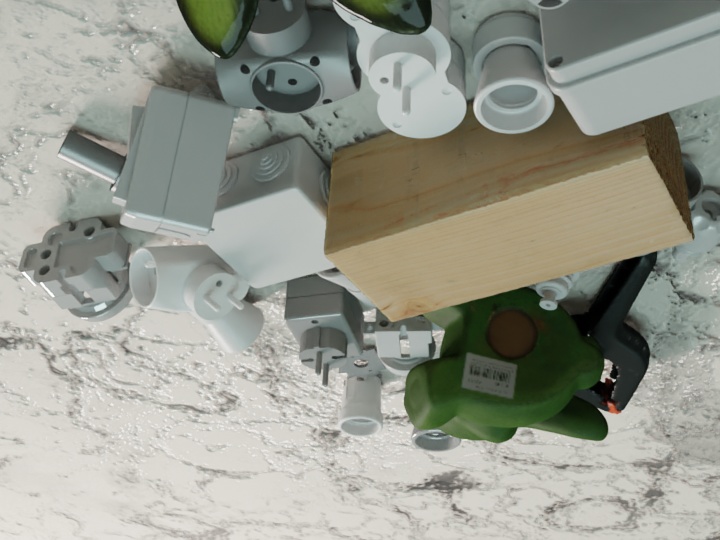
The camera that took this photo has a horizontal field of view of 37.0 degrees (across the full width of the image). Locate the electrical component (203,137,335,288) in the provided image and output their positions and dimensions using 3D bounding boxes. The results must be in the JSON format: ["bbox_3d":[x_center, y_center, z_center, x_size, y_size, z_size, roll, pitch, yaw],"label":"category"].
[{"bbox_3d":[-0.056,-0.038,0.734,0.100,0.048,0.099,-15,141,24],"label":"electrical component"}]

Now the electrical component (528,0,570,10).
[{"bbox_3d":[0.101,-0.188,0.500,0.078,0.057,0.113,26,139,-30],"label":"electrical component"}]

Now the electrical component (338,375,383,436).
[{"bbox_3d":[0.001,0.120,0.963,0.040,0.046,0.040,2,145,1],"label":"electrical component"}]

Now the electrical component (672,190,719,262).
[{"bbox_3d":[0.233,-0.026,0.746,0.035,0.035,0.061,6,148,-4],"label":"electrical component"}]

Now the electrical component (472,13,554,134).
[{"bbox_3d":[0.087,-0.112,0.612,0.045,0.055,0.045,2,145,1],"label":"electrical component"}]

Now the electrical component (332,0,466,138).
[{"bbox_3d":[0.024,-0.119,0.591,0.052,0.073,0.138,-8,144,15],"label":"electrical component"}]

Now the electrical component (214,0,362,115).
[{"bbox_3d":[-0.044,-0.130,0.605,0.077,0.044,0.079,-4,144,10],"label":"electrical component"}]

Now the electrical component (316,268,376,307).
[{"bbox_3d":[0.000,0.000,0.795,0.044,0.044,0.065,-17,146,26],"label":"electrical component"}]

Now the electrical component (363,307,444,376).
[{"bbox_3d":[0.036,0.052,0.864,0.066,0.048,0.055,-1,138,6],"label":"electrical component"}]

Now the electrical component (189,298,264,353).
[{"bbox_3d":[-0.112,0.030,0.846,0.044,0.044,0.065,-17,136,26],"label":"electrical component"}]

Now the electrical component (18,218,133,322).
[{"bbox_3d":[-0.202,0.002,0.796,0.078,0.058,0.057,-11,141,15],"label":"electrical component"}]

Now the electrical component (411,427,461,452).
[{"bbox_3d":[0.068,0.129,0.963,0.045,0.055,0.045,2,145,1],"label":"electrical component"}]

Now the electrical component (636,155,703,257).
[{"bbox_3d":[0.194,-0.038,0.724,0.043,0.043,0.081,7,145,-6],"label":"electrical component"}]

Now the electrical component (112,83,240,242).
[{"bbox_3d":[-0.114,-0.071,0.659,0.061,0.096,0.062,13,173,-14],"label":"electrical component"}]

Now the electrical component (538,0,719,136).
[{"bbox_3d":[0.154,-0.130,0.564,0.113,0.078,0.057,-17,144,26],"label":"electrical component"}]

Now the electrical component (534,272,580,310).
[{"bbox_3d":[0.137,-0.008,0.746,0.040,0.078,0.040,13,149,8],"label":"electrical component"}]

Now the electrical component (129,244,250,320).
[{"bbox_3d":[-0.112,0.011,0.767,0.077,0.079,0.043,-4,116,-39],"label":"electrical component"}]

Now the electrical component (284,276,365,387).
[{"bbox_3d":[-0.028,0.053,0.841,0.047,0.076,0.065,-7,144,13],"label":"electrical component"}]
